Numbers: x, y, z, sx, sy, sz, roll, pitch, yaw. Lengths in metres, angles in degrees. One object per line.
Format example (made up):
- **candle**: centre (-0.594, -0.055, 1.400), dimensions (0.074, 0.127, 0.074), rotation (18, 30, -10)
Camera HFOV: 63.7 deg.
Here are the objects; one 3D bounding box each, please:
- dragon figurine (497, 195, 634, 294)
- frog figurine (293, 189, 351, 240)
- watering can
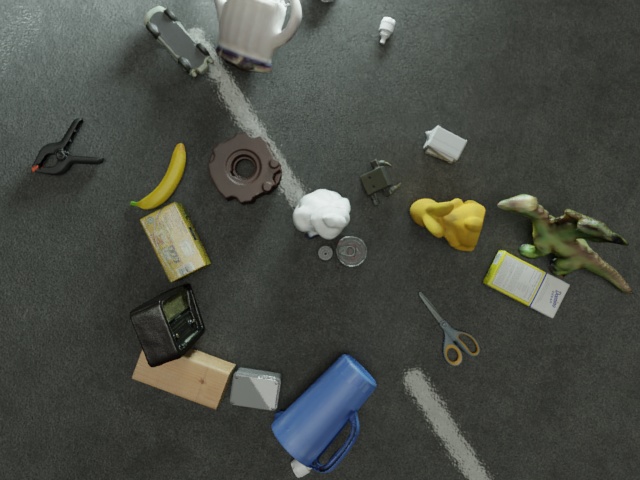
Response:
- **dragon figurine**: centre (0.576, 0.010, 1.144), dimensions (0.411, 0.241, 0.123), rotation (28, 86, 3)
- **frog figurine**: centre (0.004, -0.060, 1.185), dimensions (0.137, 0.159, 0.123), rotation (-9, 88, 0)
- **watering can**: centre (-0.193, -0.528, 1.218), dimensions (0.350, 0.105, 0.221), rotation (29, 112, 25)
